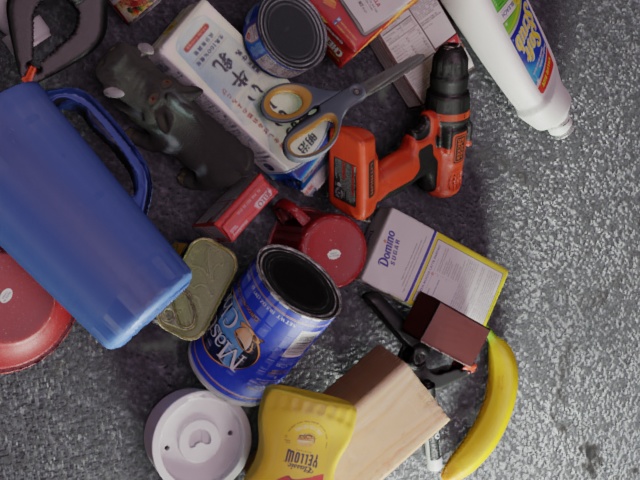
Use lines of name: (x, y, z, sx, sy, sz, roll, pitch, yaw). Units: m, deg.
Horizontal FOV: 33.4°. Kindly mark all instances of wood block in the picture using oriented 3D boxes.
wood block: (0.026, 0.221, 1.164, 0.206, 0.091, 0.090, -40, 106, -7)

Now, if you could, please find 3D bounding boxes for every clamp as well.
clamp: (0.100, 0.141, 1.244, 0.171, 0.039, 0.120, 24, 95, -22)
clamp: (-0.226, -0.241, 1.015, 0.164, 0.036, 0.210, 18, 93, -15)

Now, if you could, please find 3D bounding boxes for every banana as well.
banana: (0.200, 0.204, 1.295, 0.069, 0.037, 0.198, 15, 84, -6)

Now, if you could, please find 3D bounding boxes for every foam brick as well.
foam brick: (0.142, 0.101, 1.205, 0.078, 0.053, 0.051, 29, 88, -24)

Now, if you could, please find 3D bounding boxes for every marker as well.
marker: (0.130, 0.217, 1.251, 0.020, 0.020, 0.121, -18, 116, -23)

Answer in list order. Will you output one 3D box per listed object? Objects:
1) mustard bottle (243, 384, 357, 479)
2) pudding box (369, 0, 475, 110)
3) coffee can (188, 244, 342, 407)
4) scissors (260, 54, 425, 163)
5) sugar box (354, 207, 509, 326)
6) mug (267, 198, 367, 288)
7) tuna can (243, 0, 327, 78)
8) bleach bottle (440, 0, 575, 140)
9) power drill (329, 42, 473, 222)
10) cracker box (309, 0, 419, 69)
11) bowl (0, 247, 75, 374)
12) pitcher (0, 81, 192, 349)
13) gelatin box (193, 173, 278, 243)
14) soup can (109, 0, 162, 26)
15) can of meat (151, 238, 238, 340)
mustard bottle: (-0.030, 0.248, 1.073, 0.096, 0.058, 0.191, 14, 89, -11)
pudding box: (0.114, -0.221, 1.233, 0.090, 0.039, 0.113, -38, 104, -16)
coffee can: (-0.058, 0.089, 1.097, 0.102, 0.103, 0.140, 25, 122, -24)
scissors: (0.017, -0.159, 1.109, 0.096, 0.016, 0.201, 39, 64, 5)
sugar box: (0.127, 0.039, 1.247, 0.176, 0.048, 0.093, 28, 82, -20)
mug: (-0.008, 0.001, 1.163, 0.093, 0.082, 0.117, -41, 108, -18)
tuna can: (-0.036, -0.210, 1.093, 0.086, 0.034, 0.086, 10, 73, -34)
bleach bottle: (0.235, -0.229, 1.273, 0.250, 0.068, 0.102, 52, 52, -24)
power drill: (0.094, -0.112, 1.171, 0.187, 0.057, 0.184, -23, 126, -35)
cracker box: (0.047, -0.319, 1.166, 0.213, 0.072, 0.164, -44, 94, -17)
bowl: (-0.309, 0.054, 1.042, 0.161, 0.055, 0.162, -1, 92, -25)
pitcher: (-0.229, -0.025, 1.000, 0.149, 0.145, 0.243, -42, 91, 10)
gelatin box: (-0.089, -0.032, 1.119, 0.030, 0.089, 0.073, 46, 74, -15)
soup can: (-0.201, -0.275, 1.070, 0.068, 0.069, 0.102, -46, 108, -16)
can of meat: (-0.140, 0.047, 1.103, 0.057, 0.084, 0.102, 30, 80, -23)
